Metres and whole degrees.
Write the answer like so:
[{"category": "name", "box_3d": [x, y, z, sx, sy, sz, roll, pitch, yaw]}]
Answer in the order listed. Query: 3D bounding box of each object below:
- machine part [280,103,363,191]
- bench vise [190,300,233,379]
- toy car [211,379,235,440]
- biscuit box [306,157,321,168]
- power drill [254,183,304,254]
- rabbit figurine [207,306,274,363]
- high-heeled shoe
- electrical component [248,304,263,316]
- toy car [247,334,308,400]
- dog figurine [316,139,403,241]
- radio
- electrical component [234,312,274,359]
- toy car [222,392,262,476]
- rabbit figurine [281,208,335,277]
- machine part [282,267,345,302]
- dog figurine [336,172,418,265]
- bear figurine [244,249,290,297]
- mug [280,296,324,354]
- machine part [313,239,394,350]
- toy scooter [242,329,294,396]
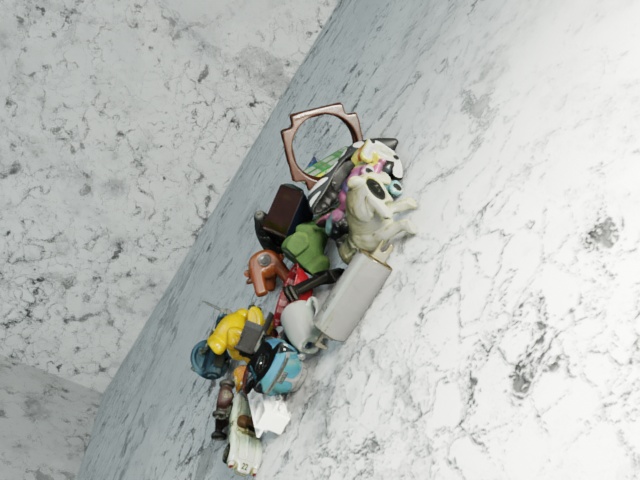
[{"category": "machine part", "box_3d": [0.009, -0.239, 1.383, 0.201, 0.200, 0.087, -15, 16, -2]}, {"category": "bench vise", "box_3d": [-0.321, 0.318, 1.583, 0.240, 0.129, 0.224, -43, 42, 43]}, {"category": "toy car", "box_3d": [-0.230, 0.414, 1.297, 0.202, 0.053, 0.089, 103, 172, -47]}, {"category": "biscuit box", "box_3d": [0.002, -0.182, 1.578, 0.062, 0.059, 0.203, -55, 20, 16]}, {"category": "power drill", "box_3d": [-0.119, -0.069, 1.588, 0.231, 0.086, 0.207, 83, -155, -53]}, {"category": "rabbit figurine", "box_3d": [-0.184, 0.259, 1.397, 0.162, 0.121, 0.173, -51, 36, -7]}, {"category": "high-heeled shoe", "box_3d": [0.073, -0.149, 1.262, 0.249, 0.086, 0.145, -30, 26, 31]}, {"category": "electrical component", "box_3d": [-0.197, 0.230, 1.530, 0.078, 0.045, 0.102, -33, 34, 52]}, {"category": "toy car", "box_3d": [-0.081, 0.266, 1.103, 0.109, 0.103, 0.162, -59, 19, -6]}, {"category": "dog figurine", "box_3d": [0.081, -0.095, 1.203, 0.219, 0.108, 0.192, -48, 24, 40]}, {"category": "radio", "box_3d": [-0.083, -0.051, 1.447, 0.229, 0.073, 0.131, 63, -130, -76]}, {"category": "electrical component", "box_3d": [-0.157, 0.225, 1.301, 0.074, 0.048, 0.119, 77, -147, -65]}, {"category": "toy car", "box_3d": [-0.163, 0.413, 1.150, 0.056, 0.073, 0.202, -55, 20, 20]}, {"category": "rabbit figurine", "box_3d": [-0.003, -0.004, 1.320, 0.170, 0.121, 0.159, -46, 10, -11]}, {"category": "machine part", "box_3d": [-0.014, 0.093, 1.181, 0.139, 0.039, 0.084, -23, 9, -26]}, {"category": "dog figurine", "box_3d": [0.073, -0.031, 1.046, 0.190, 0.172, 0.121, -37, 19, 35]}, {"category": "bear figurine", "box_3d": [-0.149, 0.107, 1.514, 0.132, 0.120, 0.195, 61, 164, 20]}, {"category": "mug", "box_3d": [-0.025, 0.181, 1.134, 0.109, 0.080, 0.107, -55, 32, 17]}, {"category": "machine part", "box_3d": [0.060, 0.104, 1.014, 0.243, 0.079, 0.079, -57, 20, 9]}, {"category": "toy scooter", "box_3d": [-0.120, 0.271, 1.242, 0.184, 0.075, 0.135, -57, 18, 3]}]
